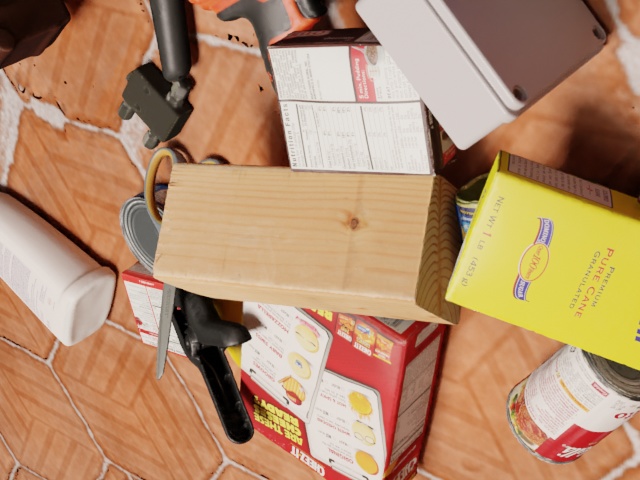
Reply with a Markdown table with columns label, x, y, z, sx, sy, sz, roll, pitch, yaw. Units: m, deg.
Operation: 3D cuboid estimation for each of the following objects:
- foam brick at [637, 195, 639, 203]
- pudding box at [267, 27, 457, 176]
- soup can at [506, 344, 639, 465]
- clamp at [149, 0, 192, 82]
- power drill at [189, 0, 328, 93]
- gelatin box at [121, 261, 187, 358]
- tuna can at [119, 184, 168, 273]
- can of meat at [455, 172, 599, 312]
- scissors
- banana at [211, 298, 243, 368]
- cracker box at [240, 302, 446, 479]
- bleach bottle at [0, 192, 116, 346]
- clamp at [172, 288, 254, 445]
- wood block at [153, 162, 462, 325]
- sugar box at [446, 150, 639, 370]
| label | x | y | z | sx | sy | sz | roll | pitch | yaw |
| --- | --- | --- | --- | --- | --- | --- | --- | --- | --- |
| foam brick | 0.224 | -0.048 | 0.598 | 0.053 | 0.051 | 0.078 | 34 | 137 | 19 |
| pudding box | 0.027 | -0.089 | 0.688 | 0.114 | 0.039 | 0.090 | 6 | 119 | 33 |
| soup can | 0.183 | 0.103 | 0.735 | 0.068 | 0.068 | 0.102 | 44 | 139 | 10 |
| clamp | -0.126 | -0.229 | 0.812 | 0.164 | 0.036 | 0.210 | 50 | 140 | 2 |
| power drill | 0.003 | -0.148 | 0.735 | 0.185 | 0.057 | 0.187 | -16 | 104 | 46 |
| gelatin box | -0.153 | 0.069 | 1.060 | 0.073 | 0.030 | 0.089 | 11 | 126 | 37 |
| tuna can | -0.144 | -0.008 | 0.992 | 0.086 | 0.033 | 0.086 | 24 | 132 | 29 |
| can of meat | 0.142 | 0.004 | 0.711 | 0.102 | 0.057 | 0.084 | 8 | 121 | 39 |
| scissors | -0.112 | 0.015 | 0.921 | 0.096 | 0.016 | 0.202 | -11 | 81 | 28 |
| banana | -0.071 | 0.048 | 0.960 | 0.070 | 0.037 | 0.198 | 33 | 137 | 26 |
| cracker box | 0.014 | 0.103 | 0.893 | 0.164 | 0.072 | 0.214 | 31 | 136 | 28 |
| bleach bottle | -0.330 | 0.000 | 1.155 | 0.251 | 0.068 | 0.103 | 40 | 138 | 18 |
| clamp | -0.097 | 0.083 | 0.937 | 0.172 | 0.039 | 0.120 | 51 | 141 | 41 |
| wood block | -0.005 | 0.001 | 0.766 | 0.206 | 0.090 | 0.091 | 5 | 79 | 28 |
| sugar box | 0.174 | 0.021 | 0.639 | 0.176 | 0.048 | 0.093 | 20 | 117 | 5 |
